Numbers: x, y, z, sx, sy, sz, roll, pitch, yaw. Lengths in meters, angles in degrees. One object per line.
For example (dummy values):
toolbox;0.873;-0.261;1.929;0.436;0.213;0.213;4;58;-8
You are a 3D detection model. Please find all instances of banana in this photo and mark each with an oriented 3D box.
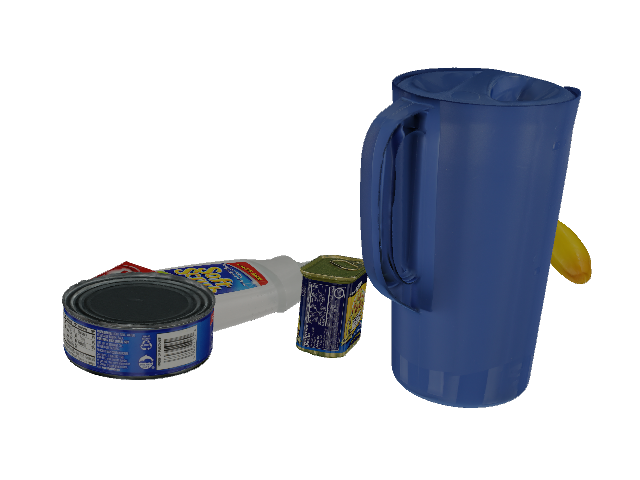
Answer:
banana;0.195;-0.006;1.034;0.069;0.037;0.198;-39;38;-24

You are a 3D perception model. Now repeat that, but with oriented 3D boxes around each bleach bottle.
bleach bottle;-0.120;0.060;1.243;0.250;0.068;0.103;-13;35;-21

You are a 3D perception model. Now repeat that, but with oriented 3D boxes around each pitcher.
pitcher;0.104;-0.001;0.791;0.149;0.243;0.145;4;19;5

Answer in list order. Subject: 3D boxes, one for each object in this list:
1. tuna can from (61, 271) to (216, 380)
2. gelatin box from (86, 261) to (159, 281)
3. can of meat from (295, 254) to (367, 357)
tuna can;-0.103;0.047;0.607;0.086;0.034;0.086;3;17;-1
gelatin box;-0.173;0.053;1.005;0.089;0.030;0.073;18;26;26
can of meat;0.012;0.066;1.086;0.057;0.084;0.102;9;11;15
